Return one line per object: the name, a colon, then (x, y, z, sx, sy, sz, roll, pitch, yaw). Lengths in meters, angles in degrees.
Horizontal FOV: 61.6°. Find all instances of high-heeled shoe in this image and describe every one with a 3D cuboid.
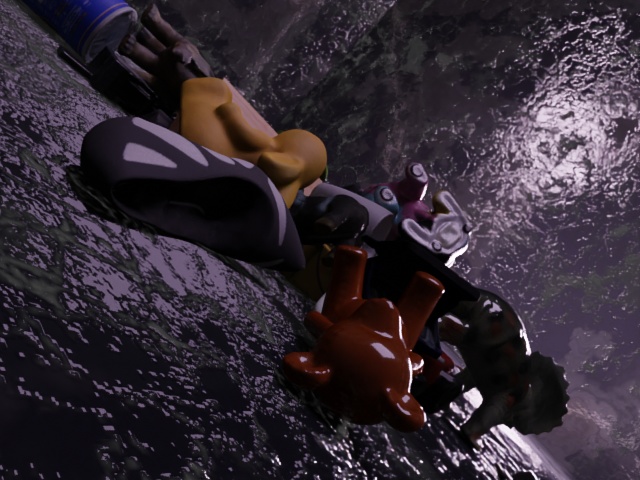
high-heeled shoe: (-0.080, -0.016, 0.445, 0.248, 0.086, 0.145, 37, 11, -31)

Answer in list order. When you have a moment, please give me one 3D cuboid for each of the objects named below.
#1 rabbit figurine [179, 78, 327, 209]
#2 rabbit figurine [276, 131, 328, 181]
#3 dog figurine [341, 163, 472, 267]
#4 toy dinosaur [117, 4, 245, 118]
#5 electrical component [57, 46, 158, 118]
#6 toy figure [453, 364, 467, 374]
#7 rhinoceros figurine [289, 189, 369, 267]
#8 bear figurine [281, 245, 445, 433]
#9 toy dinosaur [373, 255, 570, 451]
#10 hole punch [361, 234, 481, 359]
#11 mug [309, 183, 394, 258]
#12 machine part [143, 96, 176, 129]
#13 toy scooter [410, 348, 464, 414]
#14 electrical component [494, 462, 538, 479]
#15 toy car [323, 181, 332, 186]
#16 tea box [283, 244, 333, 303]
rabbit figurine: (-0.069, -0.094, 0.590, 0.173, 0.121, 0.162, 3, 33, -22)
rabbit figurine: (-0.065, -0.083, 0.897, 0.170, 0.159, 0.121, 60, -8, -11)
dog figurine: (0.107, -0.020, 0.841, 0.191, 0.108, 0.219, 48, -26, -2)
toy dinosaur: (-0.235, -0.250, 0.882, 0.198, 0.105, 0.472, 40, -5, -21)
electrical component: (-0.275, -0.217, 0.698, 0.119, 0.048, 0.075, 43, 3, -40)
toy figure: (0.229, 0.248, 0.962, 0.064, 0.057, 0.154, 23, -1, 22)
rhinoceros figurine: (-0.038, -0.033, 0.645, 0.191, 0.112, 0.073, 9, -42, 24)
bear figurine: (0.041, 0.074, 0.453, 0.120, 0.132, 0.196, 20, -4, 8)
toy dinosaur: (0.241, 0.156, 0.794, 0.404, 0.192, 0.131, 64, -10, -20)
hole punch: (0.100, 0.063, 0.611, 0.142, 0.092, 0.116, 32, -4, -11)
mug: (0.037, -0.029, 0.717, 0.107, 0.080, 0.109, 37, 10, 18)
machine part: (-0.223, -0.165, 0.767, 0.084, 0.039, 0.139, 35, 12, -40)
toy scooter: (0.097, 0.141, 0.659, 0.135, 0.075, 0.183, 46, 9, 36)
electrical component: (0.246, 0.312, 0.647, 0.102, 0.045, 0.078, -16, 89, -82)
toy car: (-0.002, -0.002, 0.819, 0.109, 0.103, 0.161, 50, -28, 46)
tea box: (0.016, 0.053, 0.739, 0.169, 0.068, 0.098, 43, 5, -34)
